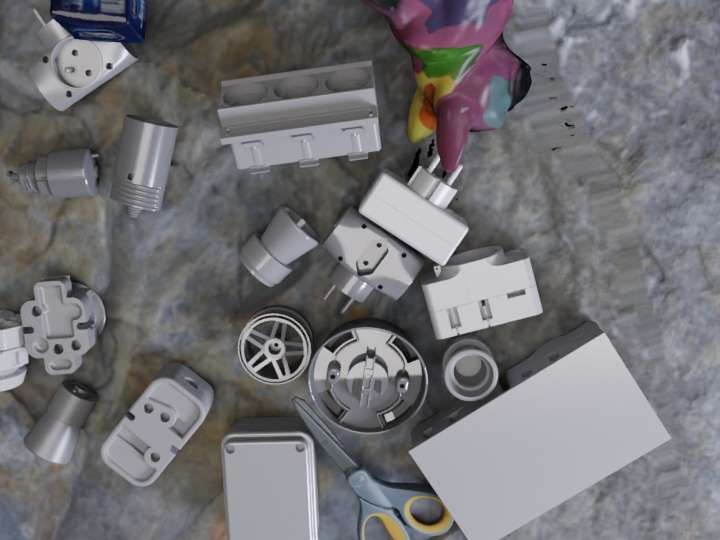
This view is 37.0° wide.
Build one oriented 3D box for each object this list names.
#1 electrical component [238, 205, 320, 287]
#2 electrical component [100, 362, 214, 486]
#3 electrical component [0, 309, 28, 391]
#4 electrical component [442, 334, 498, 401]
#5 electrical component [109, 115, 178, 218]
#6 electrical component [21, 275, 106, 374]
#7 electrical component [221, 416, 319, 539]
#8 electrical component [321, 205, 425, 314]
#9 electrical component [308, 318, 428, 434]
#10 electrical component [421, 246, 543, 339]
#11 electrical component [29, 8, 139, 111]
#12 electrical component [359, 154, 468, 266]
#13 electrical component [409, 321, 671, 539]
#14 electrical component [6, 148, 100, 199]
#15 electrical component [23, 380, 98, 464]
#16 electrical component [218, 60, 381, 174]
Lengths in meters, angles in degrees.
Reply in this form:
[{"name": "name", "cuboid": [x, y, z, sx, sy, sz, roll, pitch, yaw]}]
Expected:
[{"name": "electrical component", "cuboid": [-0.068, -0.019, 0.892, 0.045, 0.045, 0.055, 44, 100, -6]}, {"name": "electrical component", "cuboid": [-0.171, 0.129, 0.918, 0.054, 0.059, 0.095, 39, 100, -5]}, {"name": "electrical component", "cuboid": [-0.313, 0.069, 0.909, 0.078, 0.058, 0.057, 12, 107, 40]}, {"name": "electrical component", "cuboid": [0.091, 0.080, 0.901, 0.045, 0.055, 0.045, 0, 101, 2]}, {"name": "electrical component", "cuboid": [-0.179, -0.083, 0.885, 0.043, 0.043, 0.081, 14, 101, -1]}, {"name": "electrical component", "cuboid": [-0.248, 0.042, 0.905, 0.058, 0.057, 0.078, -5, 101, 3]}, {"name": "electrical component", "cuboid": [-0.076, 0.188, 0.927, 0.078, 0.057, 0.113, -2, 101, 2]}, {"name": "electrical component", "cuboid": [0.000, 0.000, 0.894, 0.077, 0.043, 0.079, 36, 100, -5]}, {"name": "electrical component", "cuboid": [0.007, 0.088, 0.901, 0.099, 0.064, 0.099, 0, 101, 2]}, {"name": "electrical component", "cuboid": [0.099, 0.015, 0.890, 0.089, 0.050, 0.055, -15, 101, 5]}, {"name": "electrical component", "cuboid": [-0.233, -0.182, 0.867, 0.077, 0.044, 0.079, -32, 98, 8]}, {"name": "electrical component", "cuboid": [0.054, -0.060, 0.878, 0.083, 0.047, 0.075, 33, 101, -4]}, {"name": "electrical component", "cuboid": [0.147, 0.137, 0.907, 0.186, 0.060, 0.105, -32, 98, 8]}, {"name": "electrical component", "cuboid": [-0.252, -0.079, 0.890, 0.078, 0.040, 0.040, -4, 101, 3]}, {"name": "electrical component", "cuboid": [-0.256, 0.129, 0.931, 0.044, 0.044, 0.065, 30, 96, -4]}, {"name": "electrical component", "cuboid": [-0.046, -0.121, 0.859, 0.121, 0.078, 0.063, -7, 130, 4]}]
